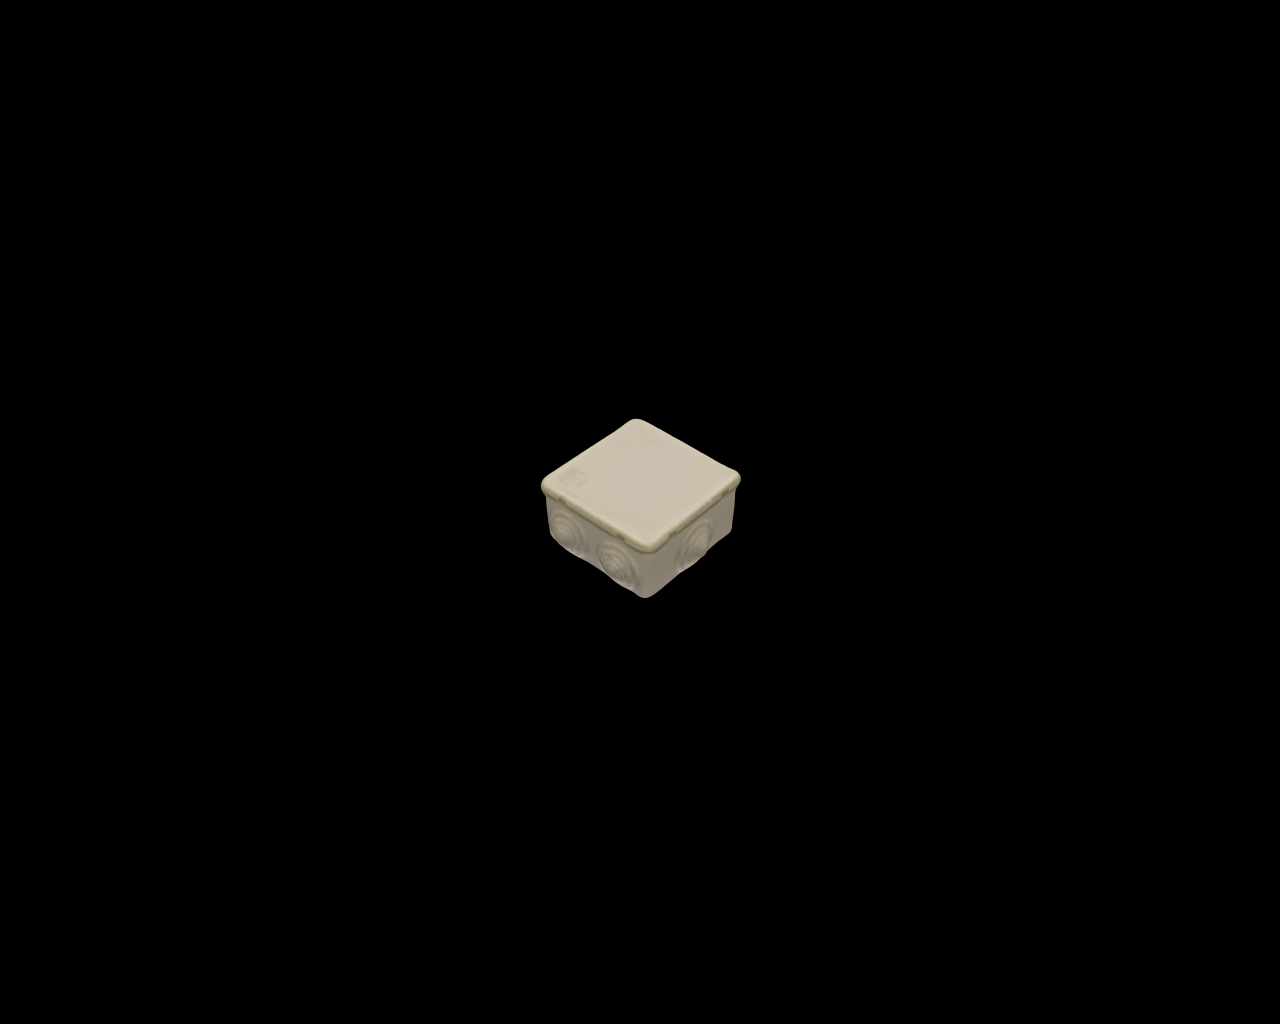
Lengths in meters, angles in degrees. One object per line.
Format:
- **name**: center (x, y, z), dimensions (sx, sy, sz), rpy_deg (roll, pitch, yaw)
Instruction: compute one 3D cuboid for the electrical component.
- **electrical component**: center (0.001, -0.003, 0.650), dimensions (0.100, 0.048, 0.100), rpy_deg (31, 51, 30)
